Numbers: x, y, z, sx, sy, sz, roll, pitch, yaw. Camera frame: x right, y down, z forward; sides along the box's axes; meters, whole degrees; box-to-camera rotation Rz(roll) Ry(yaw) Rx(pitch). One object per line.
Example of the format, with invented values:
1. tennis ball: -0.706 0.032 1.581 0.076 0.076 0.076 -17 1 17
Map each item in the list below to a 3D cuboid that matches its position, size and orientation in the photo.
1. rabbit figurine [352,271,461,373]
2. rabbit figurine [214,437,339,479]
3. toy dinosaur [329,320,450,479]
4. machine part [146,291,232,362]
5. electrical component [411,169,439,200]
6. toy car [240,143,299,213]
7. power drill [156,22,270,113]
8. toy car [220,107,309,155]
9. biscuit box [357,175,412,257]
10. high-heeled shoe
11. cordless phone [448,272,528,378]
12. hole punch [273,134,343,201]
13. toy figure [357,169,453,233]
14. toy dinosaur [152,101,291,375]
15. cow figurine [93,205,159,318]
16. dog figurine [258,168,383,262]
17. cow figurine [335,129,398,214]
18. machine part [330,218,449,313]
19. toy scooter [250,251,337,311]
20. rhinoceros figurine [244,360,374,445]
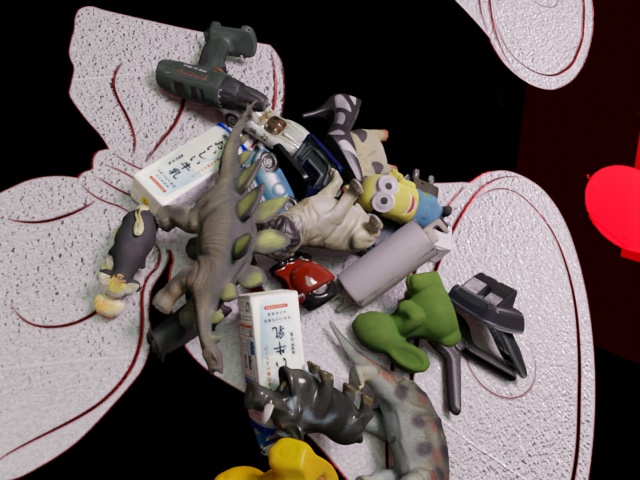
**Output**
1. rabbit figurine: 0.146 0.154 0.938 0.170 0.121 0.159 -18 75 -2
2. rabbit figurine: -0.063 0.336 0.726 0.162 0.173 0.122 37 46 -56
3. toy dinosaur: 0.136 0.307 0.842 0.192 0.131 0.405 10 54 -32
4. machine part: -0.209 0.126 0.840 0.084 0.039 0.139 49 54 -2
5. electrical component: 0.203 -0.096 1.069 0.063 0.021 0.094 21 58 -13
6. toy car: -0.109 -0.081 0.963 0.103 0.109 0.161 -26 87 -15
7. power drill: -0.187 -0.335 1.056 0.232 0.085 0.207 11 58 6
8. toy car: -0.103 -0.225 1.064 0.202 0.056 0.073 35 55 -2
9. biscuit box: 0.140 -0.041 1.062 0.063 0.059 0.203 40 55 0
10. high-heeled shoe: 0.064 -0.198 1.045 0.145 0.086 0.249 -15 55 -24
11. cordless phone: 0.330 0.167 1.017 0.089 0.147 0.184 -32 114 -10
12. hole punch: -0.028 -0.121 0.995 0.092 0.115 0.142 -28 64 -28
13. toy figure: 0.154 -0.062 0.994 0.180 0.089 0.082 19 64 -24
14. toy dinosaur: -0.146 -0.027 0.825 0.105 0.199 0.471 42 33 -50
15. cow figurine: -0.293 0.032 0.820 0.068 0.098 0.167 20 57 -20
16. dog figurine: -0.004 -0.005 0.913 0.190 0.121 0.172 -38 113 -10
17. cow figurine: 0.085 -0.140 1.080 0.127 0.085 0.195 4 58 -18
18. machine part: 0.118 0.042 0.948 0.243 0.079 0.079 -37 79 4
19. toy scooter: -0.067 0.072 0.908 0.184 0.075 0.135 -25 74 -27
20. rhinoceros figurine: -0.015 0.231 0.751 0.190 0.073 0.112 28 84 -26
